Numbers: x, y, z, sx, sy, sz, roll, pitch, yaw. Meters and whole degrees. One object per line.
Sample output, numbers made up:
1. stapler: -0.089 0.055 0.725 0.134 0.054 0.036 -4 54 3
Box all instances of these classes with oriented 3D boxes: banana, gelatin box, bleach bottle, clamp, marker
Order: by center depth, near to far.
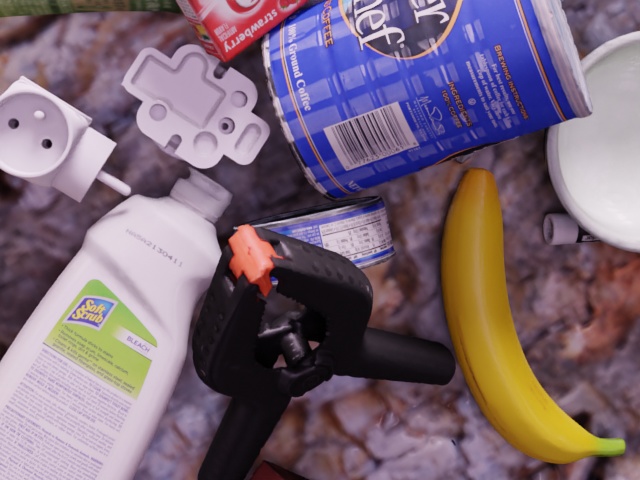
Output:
1. gelatin box: -0.034 -0.144 0.525 0.089 0.030 0.073 -38 122 -12
2. clamp: -0.002 0.057 0.551 0.164 0.210 0.036 -25 55 -12
3. bleach bottle: -0.119 0.078 0.580 0.102 0.068 0.251 33 87 -9
4. banana: 0.110 0.057 0.627 0.069 0.037 0.198 -31 101 -24
5. marker: 0.195 -0.009 0.640 0.121 0.020 0.020 -3 95 -8

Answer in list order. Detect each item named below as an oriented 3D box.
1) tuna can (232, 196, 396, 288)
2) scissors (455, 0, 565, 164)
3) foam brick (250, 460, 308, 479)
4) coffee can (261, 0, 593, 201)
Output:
1. tuna can: -0.004 0.001 0.578 0.086 0.086 0.034 -13 95 -7
2. scissors: 0.146 -0.134 0.624 0.096 0.016 0.202 11 93 -9
3. foam brick: -0.009 0.166 0.590 0.051 0.053 0.078 -55 138 -2
4. coffee can: 0.055 -0.089 0.546 0.140 0.102 0.103 -18 98 19
